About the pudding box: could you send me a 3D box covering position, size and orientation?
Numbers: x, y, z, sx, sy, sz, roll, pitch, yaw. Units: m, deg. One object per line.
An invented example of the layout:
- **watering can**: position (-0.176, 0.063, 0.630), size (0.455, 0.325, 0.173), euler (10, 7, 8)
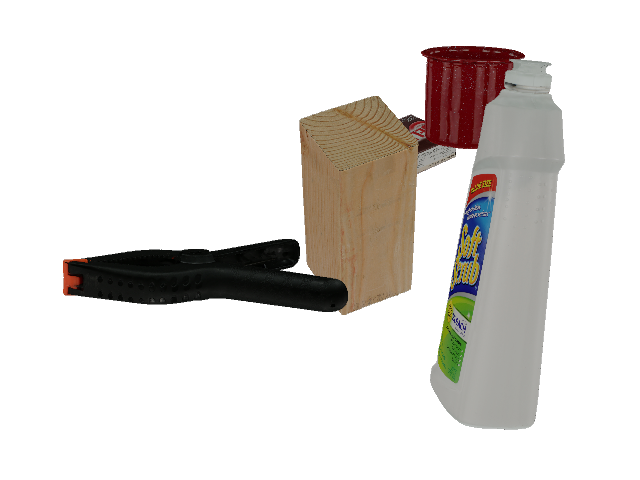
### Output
- **pudding box**: position (0.114, -0.125, 1.439), size (0.113, 0.039, 0.090), euler (-27, 39, -31)

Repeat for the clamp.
- **clamp**: position (-0.088, 0.028, 0.820), size (0.209, 0.036, 0.165), euler (-2, 11, -21)

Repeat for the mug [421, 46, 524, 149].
- **mug**: position (0.149, -0.130, 0.972), size (0.117, 0.081, 0.093), euler (5, 18, 12)

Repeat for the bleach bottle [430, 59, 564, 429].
- **bleach bottle**: position (0.129, -0.001, 0.751), size (0.068, 0.251, 0.102), euler (3, 14, -7)

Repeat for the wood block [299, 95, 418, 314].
- **wood block**: position (0.040, -0.033, 1.106), size (0.090, 0.206, 0.091), euler (-20, 47, -17)
